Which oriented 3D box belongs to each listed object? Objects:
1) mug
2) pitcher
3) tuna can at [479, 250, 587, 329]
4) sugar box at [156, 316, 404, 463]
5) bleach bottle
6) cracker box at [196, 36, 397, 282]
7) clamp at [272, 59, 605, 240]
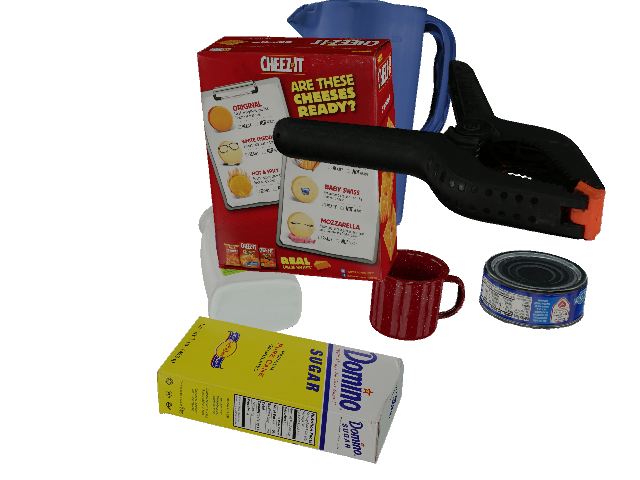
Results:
[{"bbox_3d":[0.114,0.066,1.268,0.117,0.081,0.093,1,23,-8],"label":"mug"},{"bbox_3d":[0.051,-0.136,1.149,0.149,0.243,0.144,7,11,26],"label":"pitcher"},{"bbox_3d":[0.175,0.039,0.877,0.086,0.034,0.086,3,22,-1],"label":"tuna can"},{"bbox_3d":[-0.029,0.113,0.833,0.176,0.048,0.093,8,27,13],"label":"sugar box"},{"bbox_3d":[-0.097,0.017,1.205,0.102,0.068,0.251,-6,27,-15],"label":"bleach bottle"},{"bbox_3d":[-0.016,-0.075,0.976,0.164,0.214,0.072,4,26,16],"label":"cracker box"},{"bbox_3d":[0.080,-0.052,0.652,0.164,0.036,0.210,-19,36,-24],"label":"clamp"}]
